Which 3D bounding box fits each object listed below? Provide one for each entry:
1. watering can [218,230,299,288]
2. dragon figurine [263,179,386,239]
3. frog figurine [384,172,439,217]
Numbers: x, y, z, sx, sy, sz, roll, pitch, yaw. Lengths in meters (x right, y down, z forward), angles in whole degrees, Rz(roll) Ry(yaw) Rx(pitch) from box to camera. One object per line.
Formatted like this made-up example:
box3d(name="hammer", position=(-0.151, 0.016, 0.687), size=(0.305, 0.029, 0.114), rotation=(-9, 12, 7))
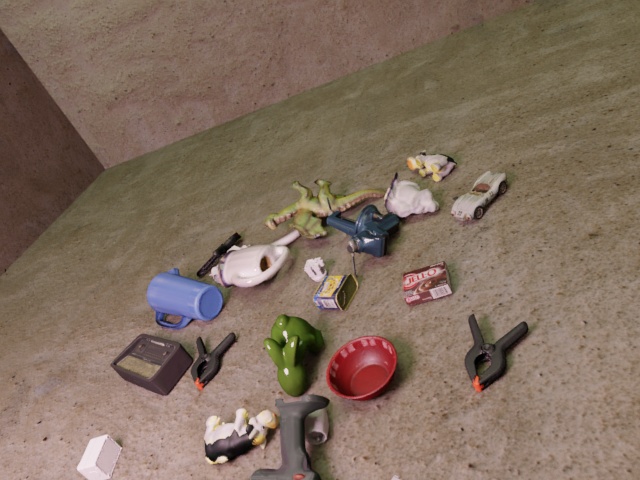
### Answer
box3d(name="watering can", position=(-0.187, 0.055, 1.639), size=(0.223, 0.102, 0.354), rotation=(-9, 23, 25))
box3d(name="dragon figurine", position=(0.005, -0.085, 1.688), size=(0.410, 0.119, 0.249), rotation=(-1, 46, 18))
box3d(name="frog figurine", position=(0.278, -0.117, 1.545), size=(0.160, 0.120, 0.140), rotation=(23, 37, 10))
